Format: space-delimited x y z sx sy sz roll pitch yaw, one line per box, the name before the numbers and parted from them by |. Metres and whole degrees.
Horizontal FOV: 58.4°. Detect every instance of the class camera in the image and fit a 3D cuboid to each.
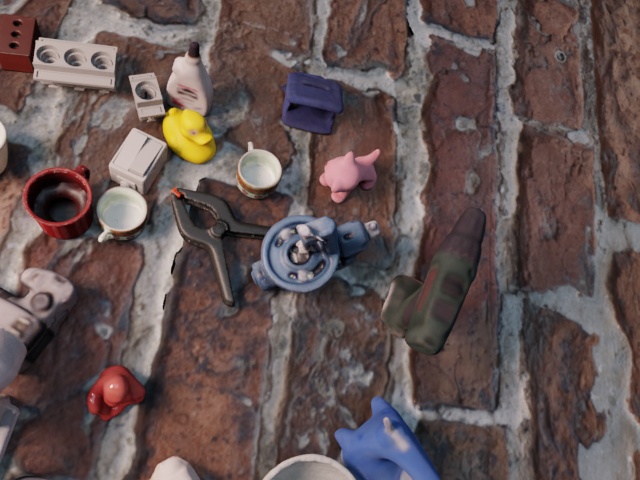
camera | -0.431 0.091 0.789 0.137 0.100 0.143 31 66 -3

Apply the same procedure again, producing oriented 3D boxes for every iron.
iron | 0.142 0.356 0.832 0.119 0.141 0.258 -36 83 -23

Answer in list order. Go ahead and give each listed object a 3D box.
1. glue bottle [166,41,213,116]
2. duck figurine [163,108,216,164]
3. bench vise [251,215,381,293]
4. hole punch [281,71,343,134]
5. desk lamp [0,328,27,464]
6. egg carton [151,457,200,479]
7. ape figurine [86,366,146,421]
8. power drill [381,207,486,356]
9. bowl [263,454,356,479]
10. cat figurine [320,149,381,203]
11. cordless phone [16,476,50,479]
glue bottle | -0.211 -0.269 0.940 0.078 0.173 0.037 13 68 -10
duck figurine | -0.217 -0.187 0.957 0.078 0.086 0.104 -41 85 -24
bench vise | 0.000 -0.006 0.879 0.208 0.219 0.121 -38 84 -24
hole punch | -0.014 -0.260 1.037 0.109 0.091 0.101 9 69 -12
desk lamp | -0.433 0.207 0.685 0.118 0.213 0.203 14 68 -10
egg carton | -0.194 0.378 0.769 0.107 0.069 0.150 -32 82 -23
ape figurine | -0.282 0.210 0.793 0.078 0.092 0.076 6 69 -13
power drill | 0.175 0.076 0.905 0.075 0.208 0.230 25 66 -5
bowl | -0.021 0.391 0.810 0.168 0.074 0.167 5 70 -14
cat figurine | 0.053 -0.119 0.991 0.128 0.117 0.067 -30 81 -23
cordless phone | -0.359 0.357 0.667 0.094 0.185 0.147 17 67 -9
